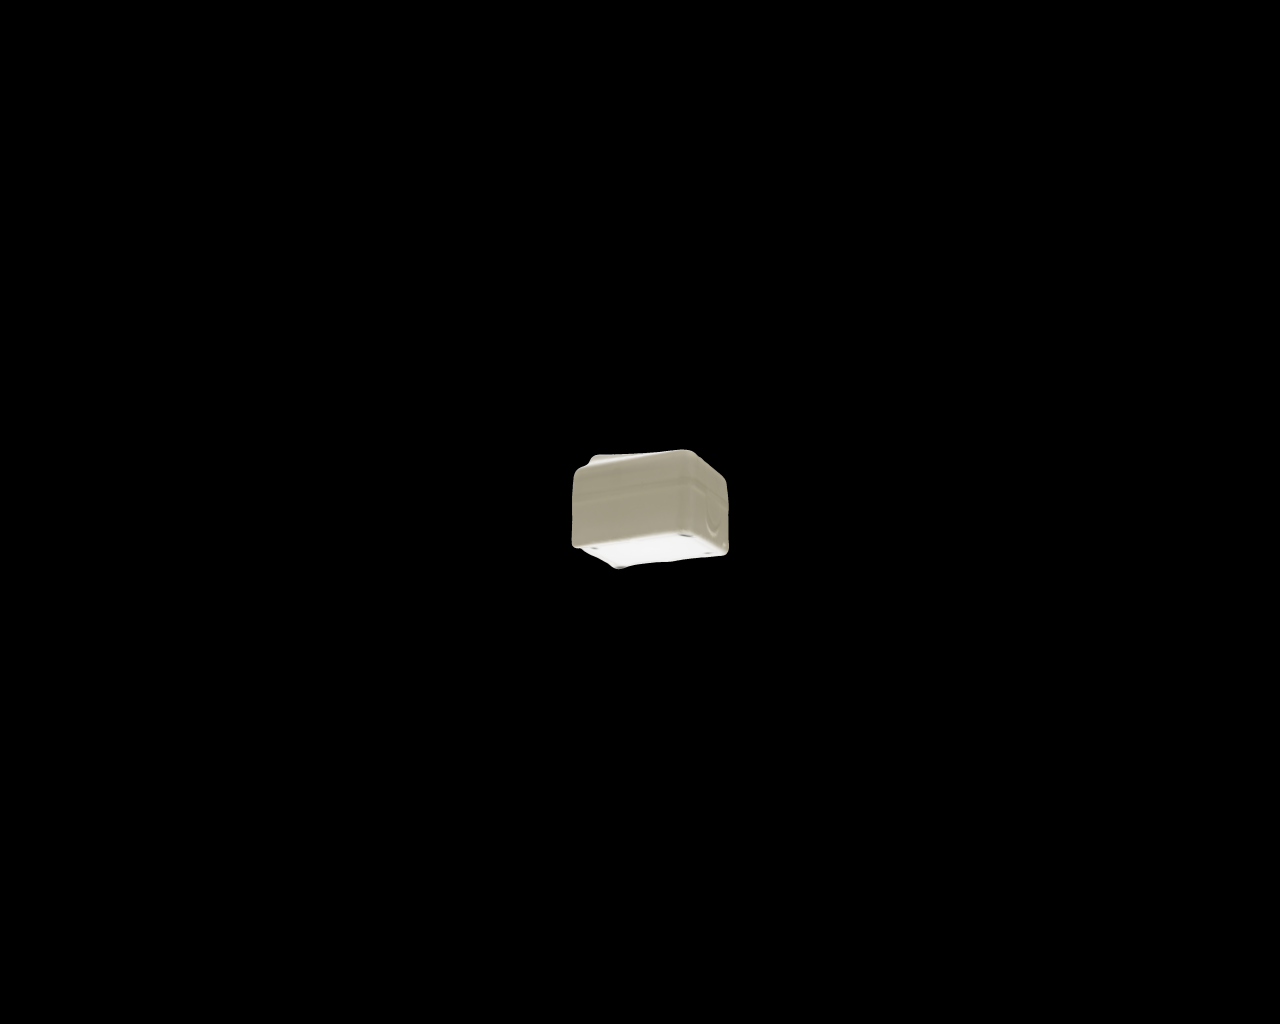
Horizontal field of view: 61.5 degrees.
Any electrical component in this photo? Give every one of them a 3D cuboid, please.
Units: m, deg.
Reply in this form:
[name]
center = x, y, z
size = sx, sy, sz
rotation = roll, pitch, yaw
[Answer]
[electrical component]
center = 0.001, -0.003, 0.650
size = 0.096, 0.061, 0.061
rotation = -8, -19, 24
